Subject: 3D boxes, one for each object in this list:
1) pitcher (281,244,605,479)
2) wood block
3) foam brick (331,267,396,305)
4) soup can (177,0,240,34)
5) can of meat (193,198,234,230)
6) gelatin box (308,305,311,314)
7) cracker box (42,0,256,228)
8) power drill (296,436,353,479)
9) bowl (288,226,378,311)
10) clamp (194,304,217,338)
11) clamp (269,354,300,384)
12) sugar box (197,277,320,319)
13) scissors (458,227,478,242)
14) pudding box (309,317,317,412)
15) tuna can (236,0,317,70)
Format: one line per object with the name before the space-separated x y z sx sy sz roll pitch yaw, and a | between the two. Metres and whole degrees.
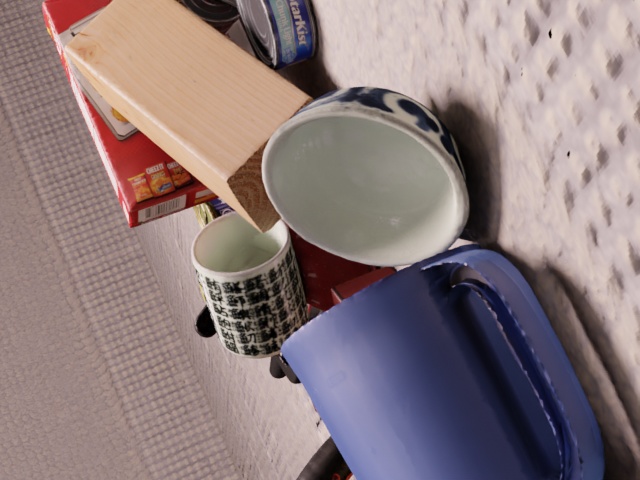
pitcher | 0.092 0.128 0.594 0.243 0.145 0.149 62 -171 13
wood block | -0.094 -0.109 0.846 0.206 0.090 0.090 39 171 29
foam brick | 0.050 0.065 0.799 0.078 0.051 0.053 -129 20 -52
soup can | -0.095 -0.209 0.906 0.102 0.068 0.068 -176 65 -76
can of meat | -0.077 -0.032 1.079 0.102 0.083 0.057 -141 31 -65
gelatin box | -0.027 0.060 1.053 0.073 0.030 0.089 151 133 -78
cracker box | -0.137 -0.137 0.979 0.214 0.164 0.072 66 165 11
power drill | 0.010 0.202 0.903 0.057 0.187 0.184 29 152 17
bowl | -0.006 0.001 0.913 0.162 0.055 0.162 158 90 -77
clamp | -0.076 0.032 1.096 0.039 0.120 0.171 51 -165 -14
clamp | -0.046 0.130 1.314 0.210 0.036 0.164 -140 30 -63
sugar box | -0.071 0.057 1.175 0.176 0.093 0.048 28 139 69
scissors | 0.051 -0.037 0.711 0.202 0.016 0.096 164 84 -77
pudding box | 0.001 0.137 1.130 0.090 0.039 0.113 -165 55 -74
tuna can | -0.035 -0.172 0.801 0.086 0.033 0.086 159 90 -77
